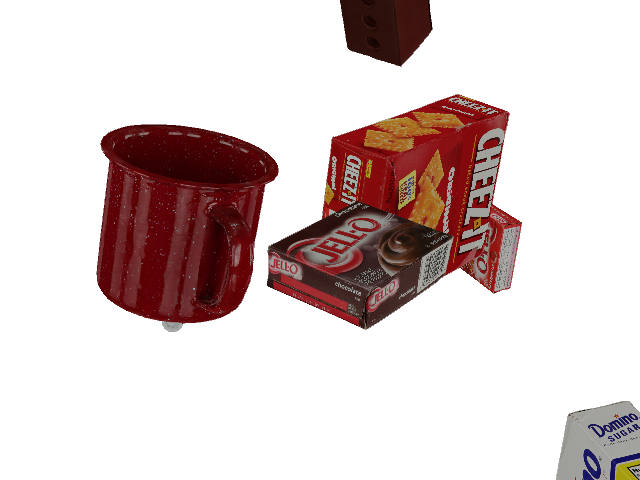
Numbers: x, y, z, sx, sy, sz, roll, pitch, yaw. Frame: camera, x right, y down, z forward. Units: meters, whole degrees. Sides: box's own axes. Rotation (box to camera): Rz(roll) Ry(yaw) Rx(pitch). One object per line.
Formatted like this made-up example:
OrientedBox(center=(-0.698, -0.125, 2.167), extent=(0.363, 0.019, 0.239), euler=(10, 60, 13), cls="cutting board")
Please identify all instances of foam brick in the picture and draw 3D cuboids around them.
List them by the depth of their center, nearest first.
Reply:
OrientedBox(center=(0.050, -0.184, 0.828), extent=(0.053, 0.051, 0.078), euler=(22, -31, 26), cls="foam brick")

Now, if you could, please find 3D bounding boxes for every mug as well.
OrientedBox(center=(-0.068, -0.004, 0.560), extent=(0.093, 0.081, 0.117), euler=(-5, 27, -36), cls="mug")

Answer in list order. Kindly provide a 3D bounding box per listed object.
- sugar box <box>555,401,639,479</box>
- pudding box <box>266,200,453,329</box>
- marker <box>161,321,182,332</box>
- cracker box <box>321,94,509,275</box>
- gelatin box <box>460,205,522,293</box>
OrientedBox(center=(0.172, 0.164, 0.502), extent=(0.048, 0.093, 0.176), euler=(-9, 28, -21), cls="sugar box")
OrientedBox(center=(0.029, 0.015, 0.777), extent=(0.090, 0.039, 0.113), euler=(23, 30, 31), cls="pudding box")
OrientedBox(center=(-0.131, 0.051, 1.011), extent=(0.020, 0.020, 0.121), euler=(0, 22, 2), cls="marker")
OrientedBox(center=(0.090, -0.036, 1.017), extent=(0.072, 0.164, 0.213), euler=(25, 31, 32), cls="cracker box")
OrientedBox(center=(0.192, 0.005, 1.232), extent=(0.030, 0.089, 0.073), euler=(-12, 32, -28), cls="gelatin box")
